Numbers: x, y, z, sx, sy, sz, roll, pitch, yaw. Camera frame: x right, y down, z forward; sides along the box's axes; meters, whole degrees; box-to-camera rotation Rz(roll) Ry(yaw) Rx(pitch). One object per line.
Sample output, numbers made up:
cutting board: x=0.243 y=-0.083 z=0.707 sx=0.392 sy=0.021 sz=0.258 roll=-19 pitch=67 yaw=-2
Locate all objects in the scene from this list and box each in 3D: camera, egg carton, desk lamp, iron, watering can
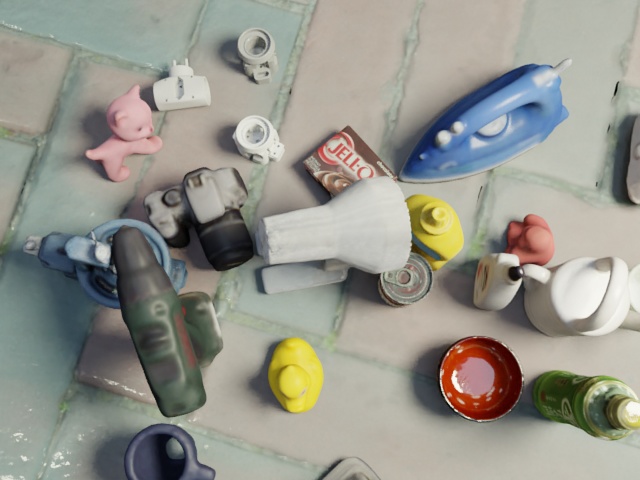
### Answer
camera: x=-0.162 y=-0.023 z=0.813 sx=0.143 sy=0.101 sz=0.137 roll=-23 pitch=80 yaw=-2
egg carton: x=0.496 y=-0.116 z=0.816 sx=0.107 sy=0.069 sz=0.150 roll=9 pitch=81 yaw=4
desk lamp: x=0.007 y=0.003 z=0.744 sx=0.203 sy=0.213 sz=0.118 roll=-12 pitch=80 yaw=1
iron: x=0.228 y=-0.165 z=0.800 sx=0.258 sy=0.141 sz=0.118 roll=-30 pitch=80 yaw=-3
watering can: x=0.344 y=0.073 z=0.726 sx=0.172 sy=0.194 sz=0.101 roll=4 pitch=80 yaw=3

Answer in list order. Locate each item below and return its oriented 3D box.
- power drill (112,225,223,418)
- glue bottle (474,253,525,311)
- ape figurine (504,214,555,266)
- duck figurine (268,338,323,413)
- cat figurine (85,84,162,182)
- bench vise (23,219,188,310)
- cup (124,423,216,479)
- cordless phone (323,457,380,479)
power drill: x=-0.192 y=0.106 z=0.737 sx=0.075 sy=0.208 sz=0.229 roll=-19 pitch=80 yaw=-1
glue bottle: x=0.237 y=0.049 z=0.746 sx=0.037 sy=0.173 sz=0.078 roll=6 pitch=80 yaw=4
ape figurine: x=0.294 y=0.002 z=0.793 sx=0.078 sy=0.092 sz=0.076 roll=-41 pitch=81 yaw=-5
duck figurine: x=-0.036 y=0.185 z=0.778 sx=0.077 sy=0.086 sz=0.104 roll=-7 pitch=80 yaw=2
cat figurine: x=-0.288 y=-0.158 z=0.833 sx=0.067 sy=0.118 sz=0.128 roll=44 pitch=85 yaw=9
bench vise: x=-0.298 y=0.033 z=0.748 sx=0.207 sy=0.220 sz=0.121 roll=-7 pitch=80 yaw=2
cup: x=-0.187 y=0.290 z=0.762 sx=0.117 sy=0.095 sz=0.092 roll=15 pitch=81 yaw=5
cordless phone: x=0.024 y=0.353 z=0.696 sx=0.094 sy=0.185 sz=0.147 roll=41 pitch=84 yaw=9
